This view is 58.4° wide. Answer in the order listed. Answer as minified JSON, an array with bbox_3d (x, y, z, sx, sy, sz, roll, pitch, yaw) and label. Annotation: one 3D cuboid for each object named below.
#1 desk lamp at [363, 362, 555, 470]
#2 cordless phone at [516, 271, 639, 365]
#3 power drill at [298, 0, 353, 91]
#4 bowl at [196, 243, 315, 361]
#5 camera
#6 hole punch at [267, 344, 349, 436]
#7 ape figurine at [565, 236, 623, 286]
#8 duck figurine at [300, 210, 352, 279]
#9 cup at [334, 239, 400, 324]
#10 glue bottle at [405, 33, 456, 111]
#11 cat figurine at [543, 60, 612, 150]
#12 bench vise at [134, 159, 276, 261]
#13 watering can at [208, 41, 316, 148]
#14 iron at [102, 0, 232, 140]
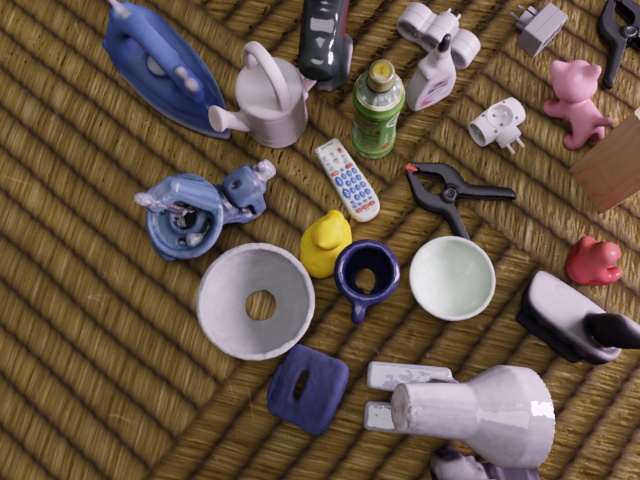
[{"bbox_3d":[0.162,0.215,0.726,0.203,0.213,0.118,4,77,3],"label":"desk lamp"},{"bbox_3d":[0.353,0.098,0.762,0.147,0.185,0.094,34,80,9],"label":"cordless phone"},{"bbox_3d":[0.011,-0.328,0.856,0.075,0.208,0.230,6,77,3],"label":"power drill"},{"bbox_3d":[-0.089,0.092,0.832,0.167,0.075,0.167,0,77,2],"label":"bowl"},{"bbox_3d":[0.225,0.347,0.752,0.137,0.101,0.143,-10,77,0],"label":"camera"},{"bbox_3d":[-0.019,0.207,0.795,0.101,0.091,0.109,21,79,6],"label":"hole punch"},{"bbox_3d":[0.400,0.028,0.824,0.076,0.092,0.078,-18,77,-2],"label":"ape figurine"},{"bbox_3d":[0.008,0.003,0.844,0.077,0.086,0.105,24,79,7],"label":"duck figurine"},{"bbox_3d":[0.063,0.065,0.823,0.091,0.095,0.118,11,78,4],"label":"cup"},{"bbox_3d":[0.172,-0.254,0.853,0.078,0.173,0.037,-31,78,-5],"label":"glue bottle"},{"bbox_3d":[0.394,-0.216,0.867,0.067,0.118,0.127,-28,78,-5],"label":"cat figurine"},{"bbox_3d":[-0.168,-0.065,0.795,0.121,0.220,0.207,39,81,10],"label":"bench vise"},{"bbox_3d":[-0.078,-0.211,0.839,0.101,0.194,0.173,34,80,9],"label":"watering can"},{"bbox_3d":[-0.235,-0.271,0.884,0.119,0.141,0.258,-44,80,-8],"label":"iron"}]
